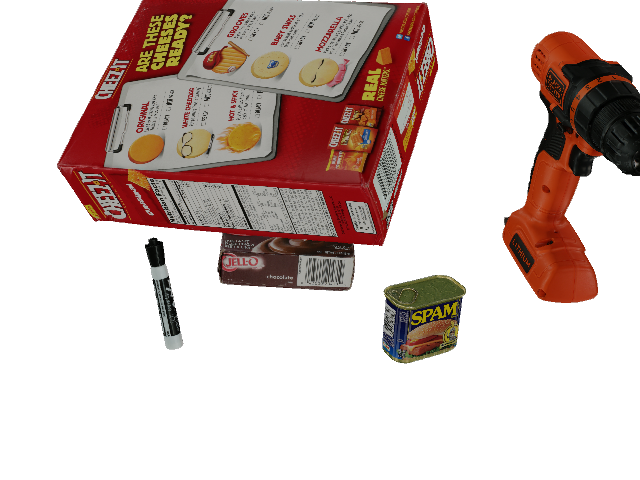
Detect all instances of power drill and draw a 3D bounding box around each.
[{"bbox_3d":[0.201,-0.047,0.826,0.057,0.188,0.184,0,34,-11],"label":"power drill"}]

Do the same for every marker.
[{"bbox_3d":[-0.164,0.055,1.115,0.020,0.121,0.020,-8,17,2],"label":"marker"}]

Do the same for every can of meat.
[{"bbox_3d":[0.127,0.099,1.334,0.101,0.084,0.058,-12,30,-27],"label":"can of meat"}]

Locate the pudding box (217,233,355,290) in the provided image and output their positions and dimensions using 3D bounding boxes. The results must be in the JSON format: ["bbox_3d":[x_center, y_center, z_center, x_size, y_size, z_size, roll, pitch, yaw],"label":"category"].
[{"bbox_3d":[-0.028,0.003,0.913,0.113,0.039,0.090,5,30,-4],"label":"pudding box"}]

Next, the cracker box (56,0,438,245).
[{"bbox_3d":[-0.043,-0.084,0.717,0.214,0.164,0.072,5,-36,20],"label":"cracker box"}]
